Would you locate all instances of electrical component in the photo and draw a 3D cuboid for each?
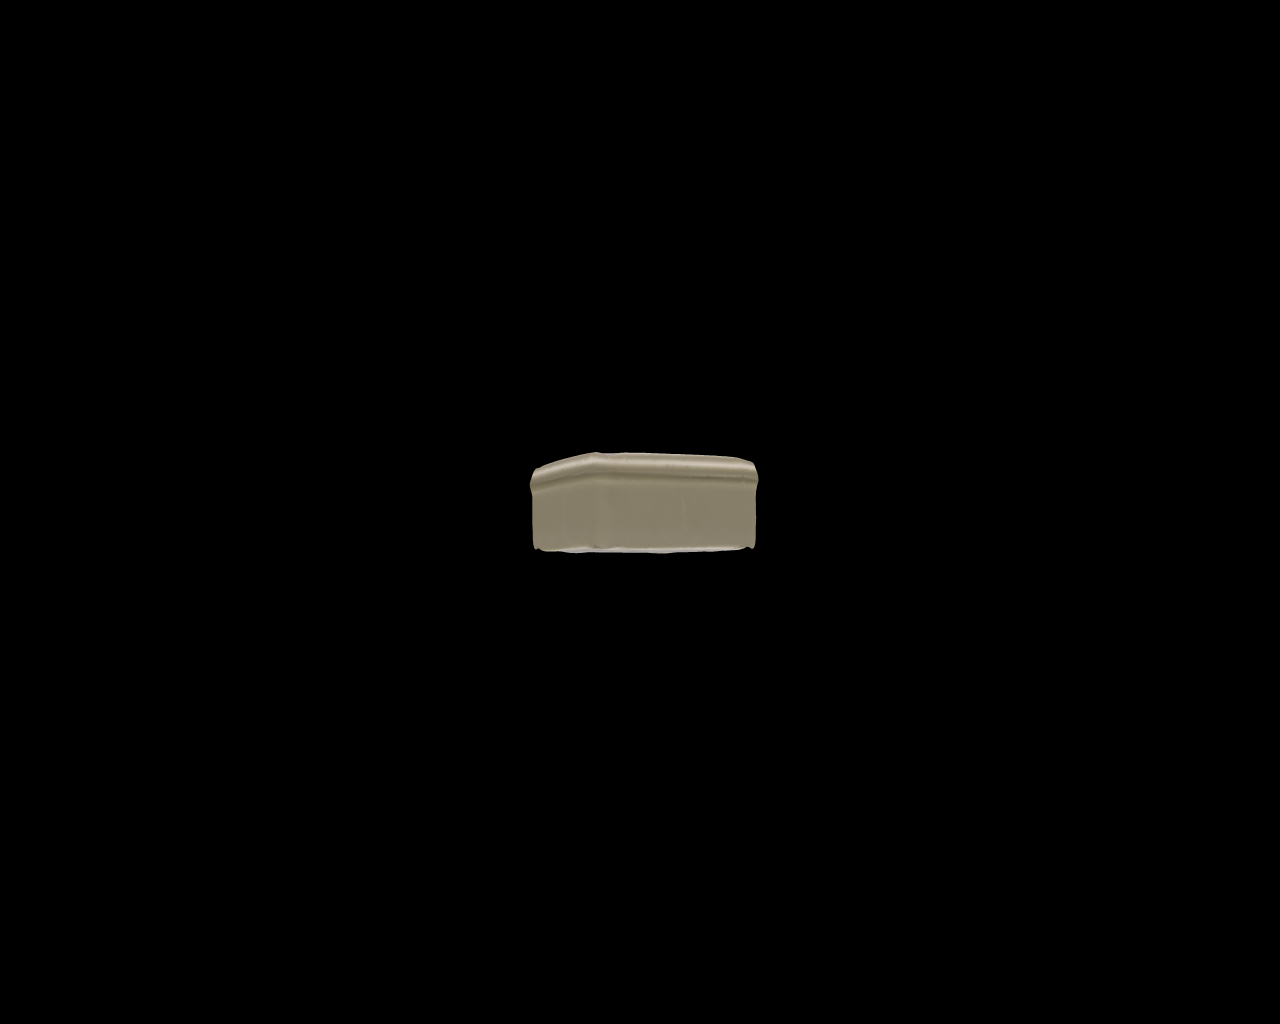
[{"bbox_3d":[0.001,-0.003,0.650,0.109,0.056,0.108,2,-3,-27],"label":"electrical component"}]
